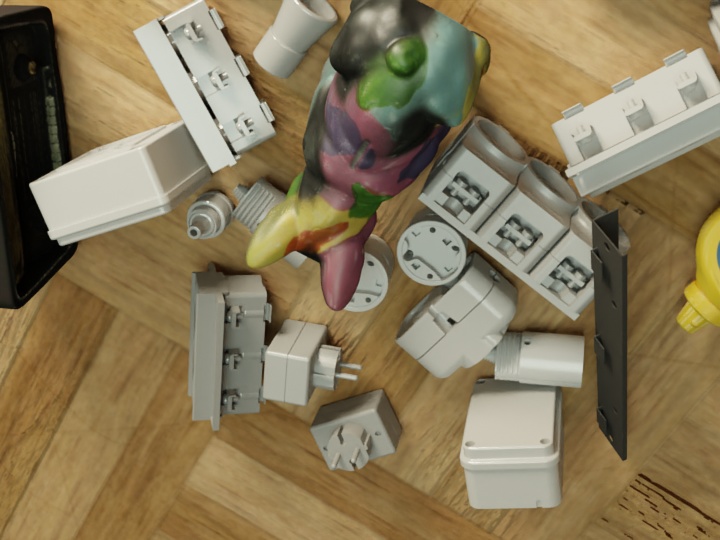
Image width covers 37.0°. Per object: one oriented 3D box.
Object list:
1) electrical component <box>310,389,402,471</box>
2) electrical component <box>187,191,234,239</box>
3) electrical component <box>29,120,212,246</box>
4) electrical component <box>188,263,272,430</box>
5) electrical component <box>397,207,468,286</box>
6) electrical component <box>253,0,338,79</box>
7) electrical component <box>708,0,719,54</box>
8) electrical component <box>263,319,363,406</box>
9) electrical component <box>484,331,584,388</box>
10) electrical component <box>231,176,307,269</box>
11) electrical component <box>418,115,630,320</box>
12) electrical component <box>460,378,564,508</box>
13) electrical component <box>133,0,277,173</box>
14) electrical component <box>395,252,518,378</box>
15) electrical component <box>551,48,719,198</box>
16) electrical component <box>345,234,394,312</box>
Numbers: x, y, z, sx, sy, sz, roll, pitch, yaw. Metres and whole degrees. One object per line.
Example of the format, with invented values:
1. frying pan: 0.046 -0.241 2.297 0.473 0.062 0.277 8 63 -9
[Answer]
1. electrical component: -0.007 0.149 0.941 0.066 0.076 0.047 -19 108 19
2. electrical component: -0.128 -0.042 0.893 0.035 0.061 0.035 5 114 11
3. electrical component: -0.190 -0.073 0.868 0.109 0.108 0.056 -15 106 18
4. electrical component: -0.114 0.065 0.931 0.063 0.078 0.121 -1 115 -14
5. electrical component: 0.061 -0.022 0.869 0.055 0.047 0.055 4 113 10
6. electrical component: -0.053 -0.181 0.830 0.044 0.044 0.065 38 120 -5
7. electrical component: 0.284 -0.155 0.728 0.078 0.113 0.057 -16 111 18
8. electrical component: -0.037 0.082 0.924 0.077 0.065 0.047 9 114 8
9. electrical component: 0.144 0.073 0.894 0.081 0.043 0.043 4 113 11
10. electrical component: -0.071 -0.043 0.891 0.081 0.043 0.043 38 115 -5
11. electrical component: 0.128 -0.045 0.821 0.150 0.089 0.061 38 115 -5
12. electrical component: 0.128 0.139 0.888 0.078 0.113 0.057 -4 115 14
13. electrical component: -0.119 -0.147 0.844 0.063 0.078 0.121 -29 105 -1
14. electrical component: 0.083 0.041 0.887 0.059 0.053 0.095 41 115 -7
15. electrical component: 0.209 -0.108 0.790 0.121 0.079 0.063 -26 83 21
16. electrical component: 0.000 0.000 0.892 0.055 0.047 0.055 4 114 10
